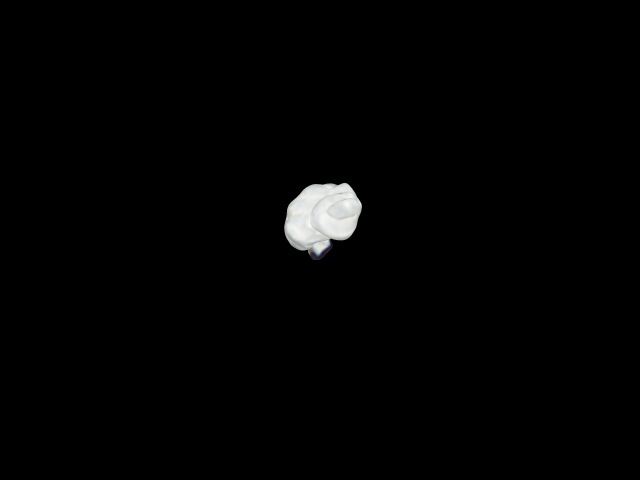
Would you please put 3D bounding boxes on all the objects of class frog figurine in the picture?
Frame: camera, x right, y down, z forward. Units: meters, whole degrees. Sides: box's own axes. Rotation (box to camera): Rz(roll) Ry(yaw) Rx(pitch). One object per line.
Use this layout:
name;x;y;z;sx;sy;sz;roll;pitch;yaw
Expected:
frog figurine;0.003;-0.043;0.850;0.138;0.123;0.158;-31;-10;-6
